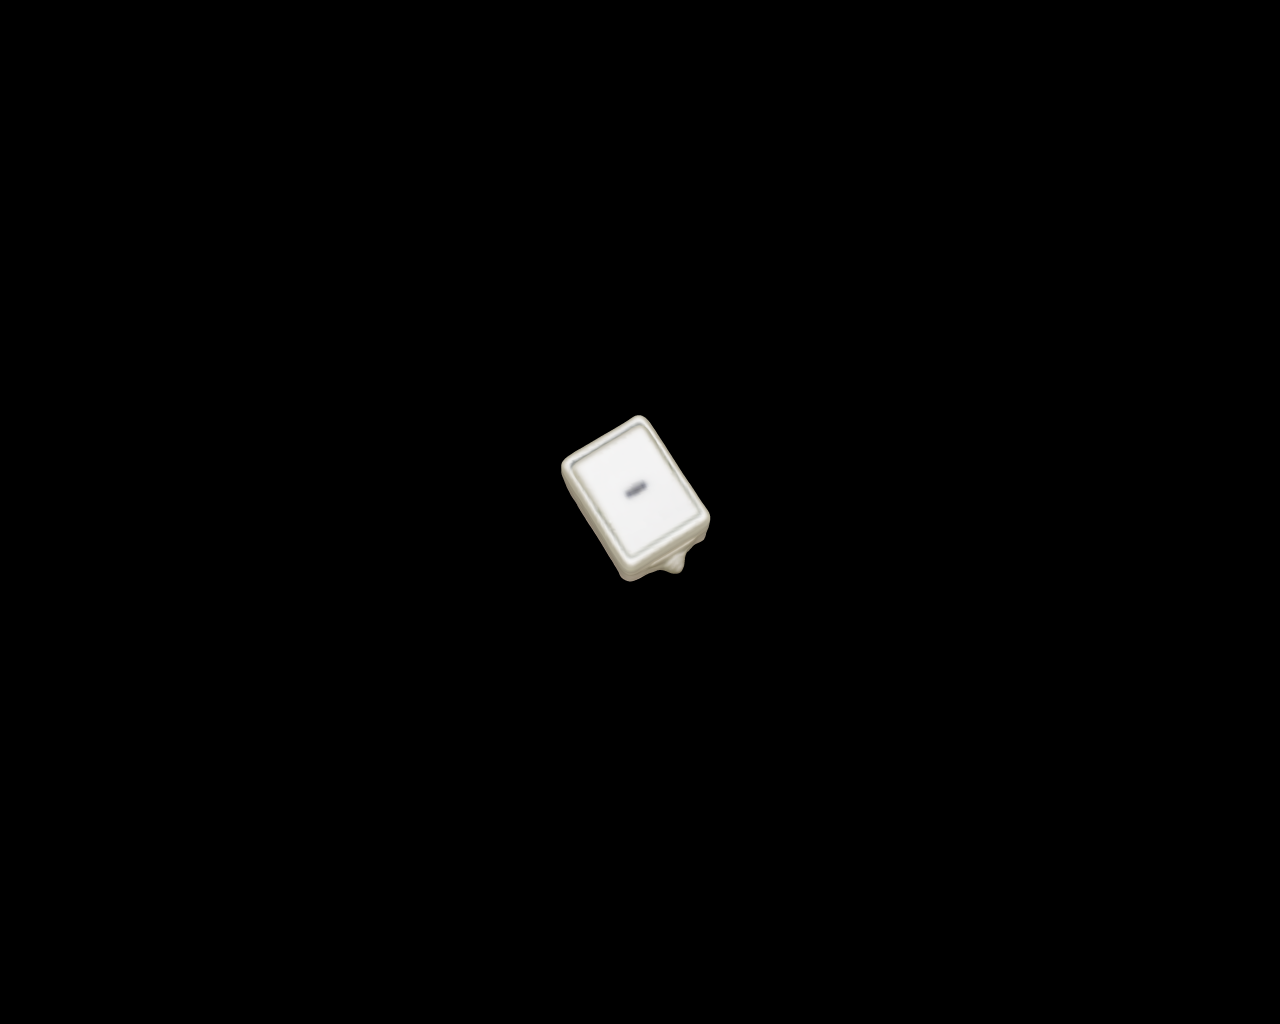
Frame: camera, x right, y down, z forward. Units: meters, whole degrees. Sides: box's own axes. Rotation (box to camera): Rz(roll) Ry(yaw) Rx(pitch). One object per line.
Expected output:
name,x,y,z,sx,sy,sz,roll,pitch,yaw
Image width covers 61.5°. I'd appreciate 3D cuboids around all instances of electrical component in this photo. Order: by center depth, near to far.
electrical component,0.001,-0.003,0.650,0.062,0.096,0.061,-31,-11,-7
